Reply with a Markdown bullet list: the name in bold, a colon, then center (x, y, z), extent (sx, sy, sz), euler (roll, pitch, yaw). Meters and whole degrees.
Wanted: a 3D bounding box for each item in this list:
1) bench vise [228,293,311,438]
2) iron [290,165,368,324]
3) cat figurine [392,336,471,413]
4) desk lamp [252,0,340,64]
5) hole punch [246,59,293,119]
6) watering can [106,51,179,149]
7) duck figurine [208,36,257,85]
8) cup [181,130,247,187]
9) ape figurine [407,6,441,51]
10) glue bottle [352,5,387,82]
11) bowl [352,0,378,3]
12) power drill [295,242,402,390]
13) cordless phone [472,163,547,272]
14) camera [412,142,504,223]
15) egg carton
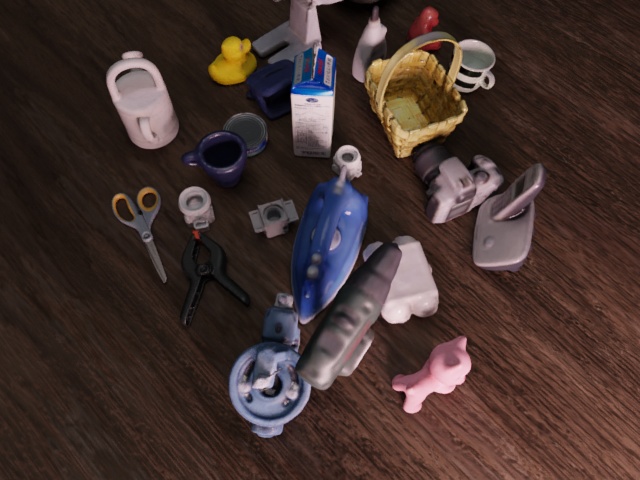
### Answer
- **bench vise**: center (-0.081, 0.171, 0.841), extent (0.121, 0.220, 0.207), euler (-9, 65, -5)
- **iron**: center (0.009, 0.003, 0.965), extent (0.118, 0.141, 0.258), euler (14, 65, 6)
- **cat figurine**: center (0.180, 0.206, 0.888), extent (0.128, 0.118, 0.067), euler (-28, 69, -14)
- **desk lamp**: center (-0.035, -0.474, 1.147), extent (0.203, 0.213, 0.117), euler (-38, 71, -17)
- **hole punch**: center (-0.088, -0.313, 1.138), extent (0.109, 0.091, 0.101), euler (-32, 69, -15)
- **watering can**: center (-0.333, -0.268, 1.053), extent (0.101, 0.194, 0.172), euler (-34, 70, -16)
- **duck figurine**: center (-0.181, -0.373, 1.166), extent (0.105, 0.086, 0.077), euler (-30, 69, -14)
- **cup**: center (-0.188, -0.137, 1.051), extent (0.118, 0.095, 0.091), euler (-9, 65, -6)
- **ape figurine**: center (0.226, -0.451, 1.210), extent (0.076, 0.092, 0.078), euler (0, 65, -1)
- **glue bottle**: center (0.103, -0.395, 1.136), extent (0.037, 0.173, 0.078), euler (42, 71, 17)
- **bowl**: center (0.098, -0.585, 1.279), extent (0.167, 0.075, 0.167), euler (1, 65, -1)
- **power drill**: center (0.045, 0.128, 0.871), extent (0.075, 0.208, 0.230), euler (30, 68, 12)
- **cordless phone**: center (0.327, -0.036, 0.968), extent (0.094, 0.185, 0.147), euler (10, 65, 4)
- **camera**: center (0.244, -0.124, 1.053), extent (0.143, 0.101, 0.136), euler (-24, 68, -12)
- **egg carton**: center (0.139, 0.066, 0.979), extent (0.107, 0.069, 0.150), euler (-14, 66, -8)
